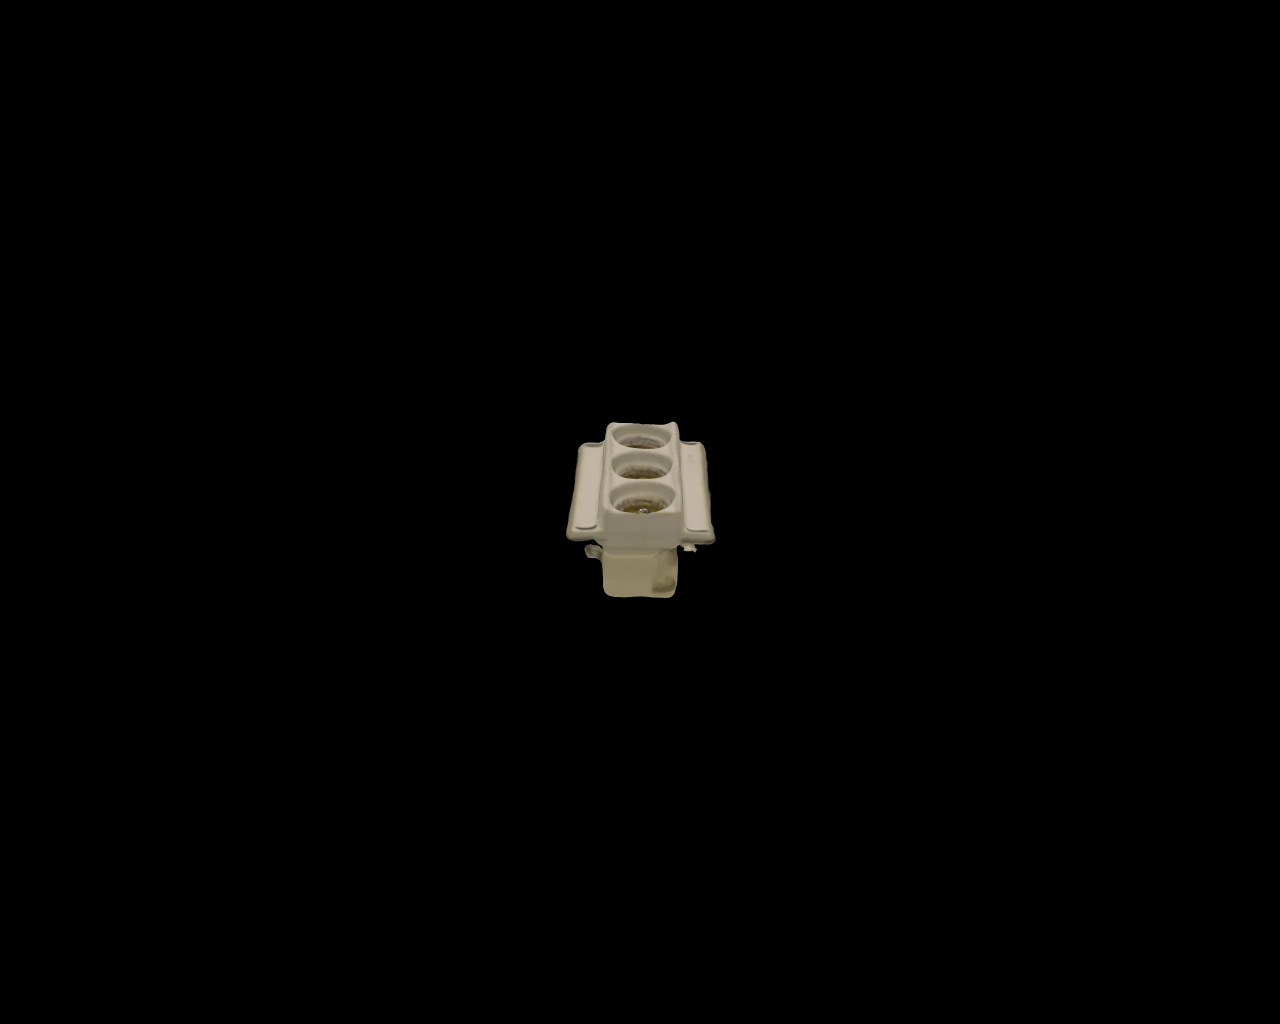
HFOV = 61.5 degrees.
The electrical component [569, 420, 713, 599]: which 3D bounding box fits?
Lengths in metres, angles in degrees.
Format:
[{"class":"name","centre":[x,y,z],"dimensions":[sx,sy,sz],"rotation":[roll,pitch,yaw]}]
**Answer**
[{"class":"electrical component","centre":[0.001,-0.003,0.650],"dimensions":[0.079,0.063,0.121],"rotation":[0,29,0]}]
